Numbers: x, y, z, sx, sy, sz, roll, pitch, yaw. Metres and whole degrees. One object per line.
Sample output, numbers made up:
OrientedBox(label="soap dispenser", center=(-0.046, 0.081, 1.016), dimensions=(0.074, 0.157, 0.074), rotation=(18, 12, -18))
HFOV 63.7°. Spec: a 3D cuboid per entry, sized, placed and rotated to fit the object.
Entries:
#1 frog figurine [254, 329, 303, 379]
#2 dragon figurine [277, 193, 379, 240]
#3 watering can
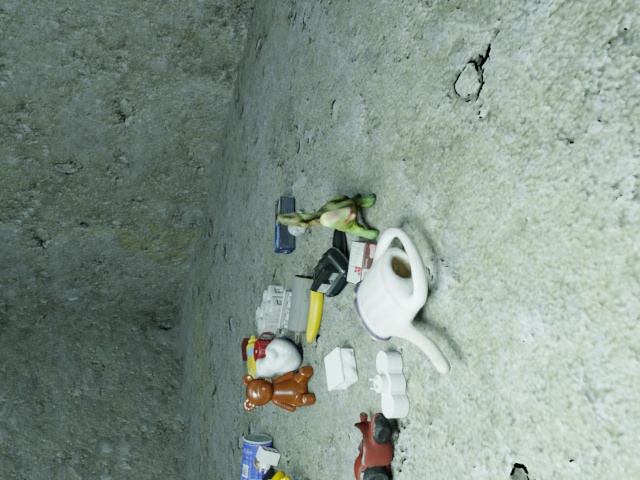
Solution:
OrientedBox(label="frog figurine", center=(-0.138, 0.386, 1.628), dimensions=(0.124, 0.162, 0.134), rotation=(28, 149, 35))
OrientedBox(label="dragon figurine", center=(0.004, -0.067, 1.341), dimensions=(0.410, 0.243, 0.122), rotation=(-172, 83, -65))
OrientedBox(label="watering can", center=(0.161, 0.141, 1.067), dimensions=(0.219, 0.104, 0.356), rotation=(121, 148, -46))
